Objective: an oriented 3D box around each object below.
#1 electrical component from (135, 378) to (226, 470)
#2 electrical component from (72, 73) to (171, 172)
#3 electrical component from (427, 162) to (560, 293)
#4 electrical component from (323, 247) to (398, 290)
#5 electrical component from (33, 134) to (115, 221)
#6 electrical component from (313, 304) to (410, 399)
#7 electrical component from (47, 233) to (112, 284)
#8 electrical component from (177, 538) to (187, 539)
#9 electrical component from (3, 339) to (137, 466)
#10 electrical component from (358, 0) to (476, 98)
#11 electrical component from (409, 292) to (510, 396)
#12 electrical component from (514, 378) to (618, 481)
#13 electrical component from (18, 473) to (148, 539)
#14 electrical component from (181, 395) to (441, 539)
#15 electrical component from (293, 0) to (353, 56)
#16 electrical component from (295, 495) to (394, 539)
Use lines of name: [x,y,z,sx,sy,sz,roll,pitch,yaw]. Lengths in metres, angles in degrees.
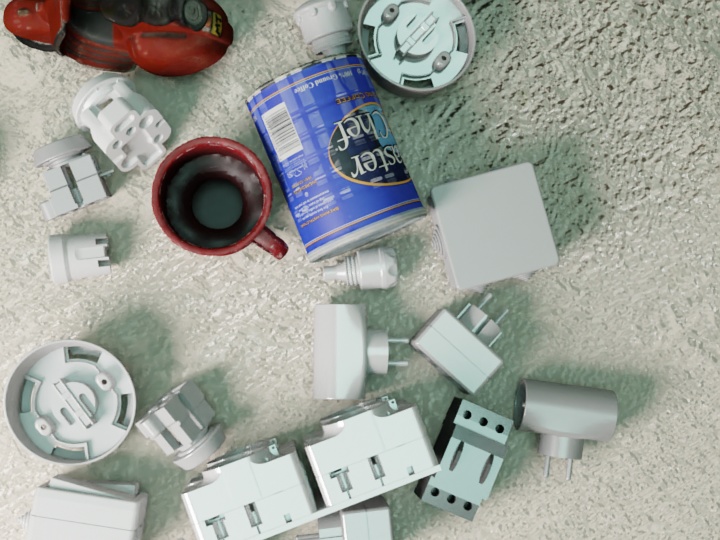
electrical component: [-0.141,0.126,0.863,0.048,0.066,0.055,-31,101,32]
electrical component: [-0.195,-0.122,0.870,0.058,0.078,0.057,-42,69,-6]
electrical component: [0.108,-0.035,0.896,0.100,0.048,0.099,-15,87,-5]
electrical component: [0.000,0.000,0.893,0.061,0.035,0.035,-6,86,-2]
electrical component: [-0.235,-0.078,0.877,0.066,0.048,0.055,-22,95,-5]
electrical component: [0.002,0.067,0.884,0.079,0.043,0.077,1,86,-4]
electrical component: [-0.228,-0.011,0.876,0.046,0.040,0.040,-7,87,-10]
electrical component: [-0.138,0.259,0.834,0.064,0.099,0.099,26,85,11]
electrical component: [-0.226,0.105,0.854,0.099,0.064,0.099,0,86,-4]
electrical component: [0.046,-0.191,0.894,0.099,0.064,0.099,0,87,-4]
electrical component: [0.091,0.054,0.889,0.066,0.047,0.076,42,84,0]
electrical component: [0.167,0.134,0.890,0.077,0.044,0.079,8,85,-3]
electrical component: [-0.220,0.195,0.850,0.096,0.062,0.061,10,85,-3]
electrical component: [-0.041,0.156,0.843,0.186,0.105,0.060,-20,88,-5]
electrical component: [-0.026,-0.196,0.901,0.048,0.048,0.062,-18,94,-5]
electrical component: [-0.014,0.212,0.861,0.077,0.066,0.047,-6,86,-4]
